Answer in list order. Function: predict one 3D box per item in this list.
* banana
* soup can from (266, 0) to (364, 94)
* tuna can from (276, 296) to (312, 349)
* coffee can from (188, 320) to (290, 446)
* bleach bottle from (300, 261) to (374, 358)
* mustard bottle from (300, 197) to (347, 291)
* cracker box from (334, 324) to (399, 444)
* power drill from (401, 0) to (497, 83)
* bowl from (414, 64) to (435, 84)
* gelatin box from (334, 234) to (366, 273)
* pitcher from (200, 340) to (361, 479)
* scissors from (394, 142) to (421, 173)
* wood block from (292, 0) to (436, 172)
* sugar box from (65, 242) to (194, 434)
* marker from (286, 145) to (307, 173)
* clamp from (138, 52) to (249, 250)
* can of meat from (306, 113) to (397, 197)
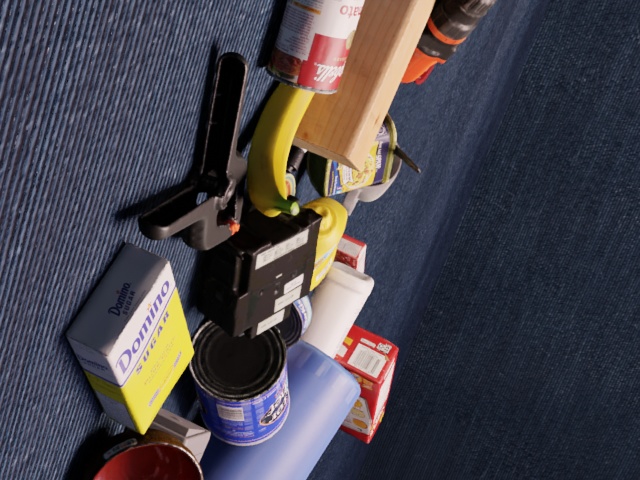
[{"bbox_3d":[-0.034,-0.092,0.993,0.037,0.070,0.197,51,37,-45],"label":"banana"},{"bbox_3d":[-0.003,-0.190,0.952,0.068,0.068,0.102,-39,150,-65],"label":"soup can"},{"bbox_3d":[-0.053,0.080,1.200,0.033,0.086,0.086,-53,162,-52],"label":"tuna can"},{"bbox_3d":[-0.085,0.152,1.155,0.102,0.103,0.140,-60,166,-26],"label":"coffee can"},{"bbox_3d":[-0.013,0.153,1.381,0.251,0.068,0.102,-65,171,5],"label":"bleach bottle"},{"bbox_3d":[-0.009,0.001,1.234,0.096,0.058,0.192,-51,174,-19],"label":"mustard bottle"},{"bbox_3d":[0.020,0.190,1.533,0.072,0.164,0.214,-57,165,-29],"label":"cracker box"},{"bbox_3d":[0.139,-0.286,1.177,0.185,0.057,0.187,-36,-144,53],"label":"power drill"},{"bbox_3d":[0.133,-0.286,1.383,0.162,0.055,0.162,-60,167,-25],"label":"bowl"},{"bbox_3d":[0.023,0.021,1.445,0.030,0.073,0.089,-60,167,-23],"label":"gelatin box"},{"bbox_3d":[-0.066,0.241,1.274,0.242,0.149,0.145,-53,157,-13],"label":"pitcher"},{"bbox_3d":[0.079,-0.103,1.262,0.202,0.016,0.096,-118,-164,-46],"label":"scissors"},{"bbox_3d":[0.038,-0.185,1.081,0.206,0.090,0.090,-66,169,0],"label":"wood block"},{"bbox_3d":[-0.152,0.086,0.883,0.093,0.048,0.176,-60,168,-25],"label":"sugar box"},{"bbox_3d":[-0.009,-0.125,1.161,0.121,0.020,0.020,-63,167,-17],"label":"marker"},{"bbox_3d":[-0.089,-0.056,0.903,0.210,0.036,0.164,70,44,-76],"label":"clamp"},{"bbox_3d":[0.034,-0.100,1.218,0.083,0.057,0.102,-17,147,-17],"label":"can of meat"}]
